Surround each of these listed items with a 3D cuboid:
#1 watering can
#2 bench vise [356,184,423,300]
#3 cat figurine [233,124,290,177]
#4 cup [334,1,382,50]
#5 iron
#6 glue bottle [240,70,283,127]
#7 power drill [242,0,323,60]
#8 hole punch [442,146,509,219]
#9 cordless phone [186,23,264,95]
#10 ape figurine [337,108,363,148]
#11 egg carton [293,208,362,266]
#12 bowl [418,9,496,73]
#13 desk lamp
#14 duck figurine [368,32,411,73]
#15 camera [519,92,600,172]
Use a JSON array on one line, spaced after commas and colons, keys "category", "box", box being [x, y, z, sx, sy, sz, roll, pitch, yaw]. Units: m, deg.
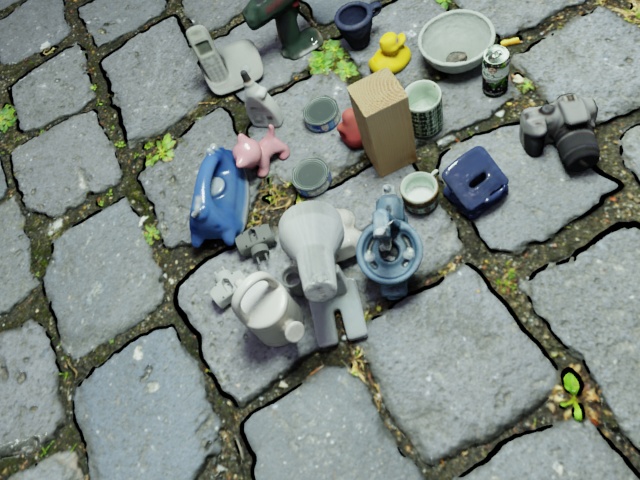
[{"category": "watering can", "box": [-0.095, 0.122, 1.038, 0.172, 0.101, 0.194, 14, -22, 21]}, {"category": "bench vise", "box": [0.111, -0.017, 1.039, 0.121, 0.207, 0.220, -20, -30, 5]}, {"category": "cat figurine", "box": [-0.139, -0.200, 1.258, 0.067, 0.128, 0.118, 39, -11, 28]}, {"category": "cup", "box": [0.098, -0.511, 1.367, 0.118, 0.091, 0.095, -28, -30, 0]}, {"category": "iron", "box": [-0.225, -0.118, 1.226, 0.118, 0.258, 0.142, -4, -27, 13]}, {"category": "glue bottle", "box": [-0.142, -0.319, 1.288, 0.078, 0.037, 0.173, 6, -24, 18]}, {"category": "power drill", "box": [-0.063, -0.543, 1.361, 0.229, 0.075, 0.209, -31, -30, -2]}, {"category": "hole punch", "box": [0.303, -0.113, 1.111, 0.109, 0.101, 0.091, -37, -30, -5]}, {"category": "cordless phone", "box": [-0.227, -0.448, 1.369, 0.147, 0.094, 0.185, -24, -30, 2]}, {"category": "ape figurine", "box": [0.072, -0.250, 1.243, 0.077, 0.076, 0.092, 2, -26, 16]}, {"category": "egg carton", "box": [0.010, 0.004, 1.142, 0.150, 0.107, 0.069, -24, -30, 2]}, {"category": "bowl", "box": [0.306, -0.431, 1.282, 0.167, 0.167, 0.075, 0, -26, 15]}, {"category": "desk lamp", "box": [0.008, 0.061, 1.030, 0.118, 0.203, 0.214, -17, -29, 6]}, {"category": "duck figurine", "box": [0.157, -0.436, 1.318, 0.104, 0.077, 0.086, -29, -30, -1]}, {"category": "camera", "box": [0.473, -0.204, 1.107, 0.143, 0.137, 0.101, -12, -29, 9]}]
